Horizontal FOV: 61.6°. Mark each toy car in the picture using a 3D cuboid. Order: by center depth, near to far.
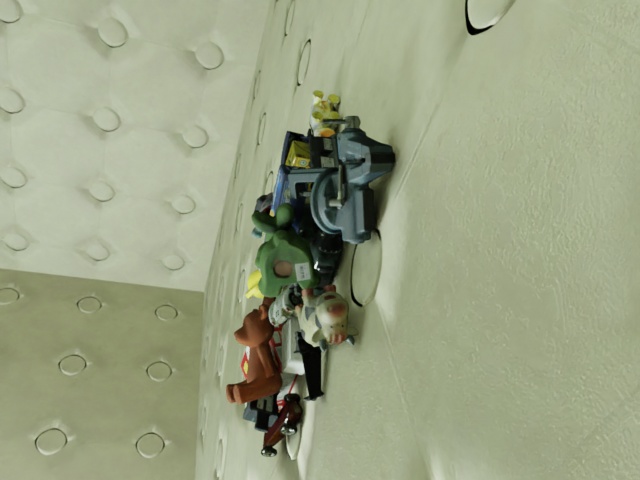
[{"bbox_3d":[-0.063,0.116,1.209,0.073,0.056,0.202,-46,9,31],"label":"toy car"},{"bbox_3d":[-0.089,0.433,1.246,0.089,0.053,0.202,-90,22,-45],"label":"toy car"}]

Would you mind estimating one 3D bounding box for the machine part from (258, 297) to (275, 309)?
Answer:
[{"bbox_3d":[-0.129,0.210,1.497,0.179,0.056,0.179,-171,90,-72],"label":"machine part"}]

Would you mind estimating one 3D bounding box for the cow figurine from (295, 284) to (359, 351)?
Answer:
[{"bbox_3d":[0.008,0.150,0.995,0.194,0.085,0.127,115,143,-64],"label":"cow figurine"}]

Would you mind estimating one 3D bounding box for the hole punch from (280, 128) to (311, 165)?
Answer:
[{"bbox_3d":[-0.062,-0.235,1.451,0.116,0.092,0.142,-137,54,-75],"label":"hole punch"}]

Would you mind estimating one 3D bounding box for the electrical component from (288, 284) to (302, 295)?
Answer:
[{"bbox_3d":[-0.053,0.077,1.138,0.063,0.021,0.094,124,144,-59],"label":"electrical component"}]

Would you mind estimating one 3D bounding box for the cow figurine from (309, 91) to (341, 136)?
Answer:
[{"bbox_3d":[0.005,-0.263,1.263,0.098,0.068,0.167,111,164,-52],"label":"cow figurine"}]

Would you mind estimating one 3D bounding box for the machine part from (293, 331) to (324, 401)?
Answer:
[{"bbox_3d":[-0.018,0.252,1.083,0.039,0.084,0.139,-13,76,38],"label":"machine part"}]

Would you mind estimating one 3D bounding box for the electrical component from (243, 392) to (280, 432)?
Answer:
[{"bbox_3d":[-0.132,0.389,1.216,0.119,0.075,0.047,-94,28,-52],"label":"electrical component"}]

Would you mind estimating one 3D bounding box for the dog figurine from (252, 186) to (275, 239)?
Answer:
[{"bbox_3d":[-0.113,-0.104,1.525,0.219,0.108,0.192,123,154,-46],"label":"dog figurine"}]

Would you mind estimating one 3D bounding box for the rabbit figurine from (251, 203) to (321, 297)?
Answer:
[{"bbox_3d":[-0.082,0.011,1.059,0.170,0.121,0.158,-111,3,-65],"label":"rabbit figurine"}]

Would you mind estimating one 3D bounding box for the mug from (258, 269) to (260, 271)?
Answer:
[{"bbox_3d":[-0.130,0.040,1.509,0.109,0.081,0.107,-41,1,-29],"label":"mug"}]

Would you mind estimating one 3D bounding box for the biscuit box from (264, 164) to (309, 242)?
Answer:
[{"bbox_3d":[-0.073,-0.061,1.164,0.059,0.063,0.202,-117,36,-58],"label":"biscuit box"}]

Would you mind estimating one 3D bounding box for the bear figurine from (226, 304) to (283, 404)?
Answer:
[{"bbox_3d":[-0.152,0.249,1.187,0.120,0.132,0.195,-26,76,64],"label":"bear figurine"}]

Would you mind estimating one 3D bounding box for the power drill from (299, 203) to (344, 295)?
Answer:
[{"bbox_3d":[-0.002,-0.003,1.157,0.207,0.086,0.231,-123,40,-55],"label":"power drill"}]

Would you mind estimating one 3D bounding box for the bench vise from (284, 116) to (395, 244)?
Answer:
[{"bbox_3d":[0.018,-0.107,0.963,0.241,0.129,0.223,5,112,46],"label":"bench vise"}]

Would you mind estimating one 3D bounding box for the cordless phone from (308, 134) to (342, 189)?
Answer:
[{"bbox_3d":[0.014,-0.126,1.183,0.184,0.089,0.147,101,167,-52],"label":"cordless phone"}]

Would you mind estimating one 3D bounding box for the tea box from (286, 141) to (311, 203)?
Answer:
[{"bbox_3d":[-0.041,-0.149,1.308,0.068,0.098,0.169,-99,26,-45],"label":"tea box"}]
